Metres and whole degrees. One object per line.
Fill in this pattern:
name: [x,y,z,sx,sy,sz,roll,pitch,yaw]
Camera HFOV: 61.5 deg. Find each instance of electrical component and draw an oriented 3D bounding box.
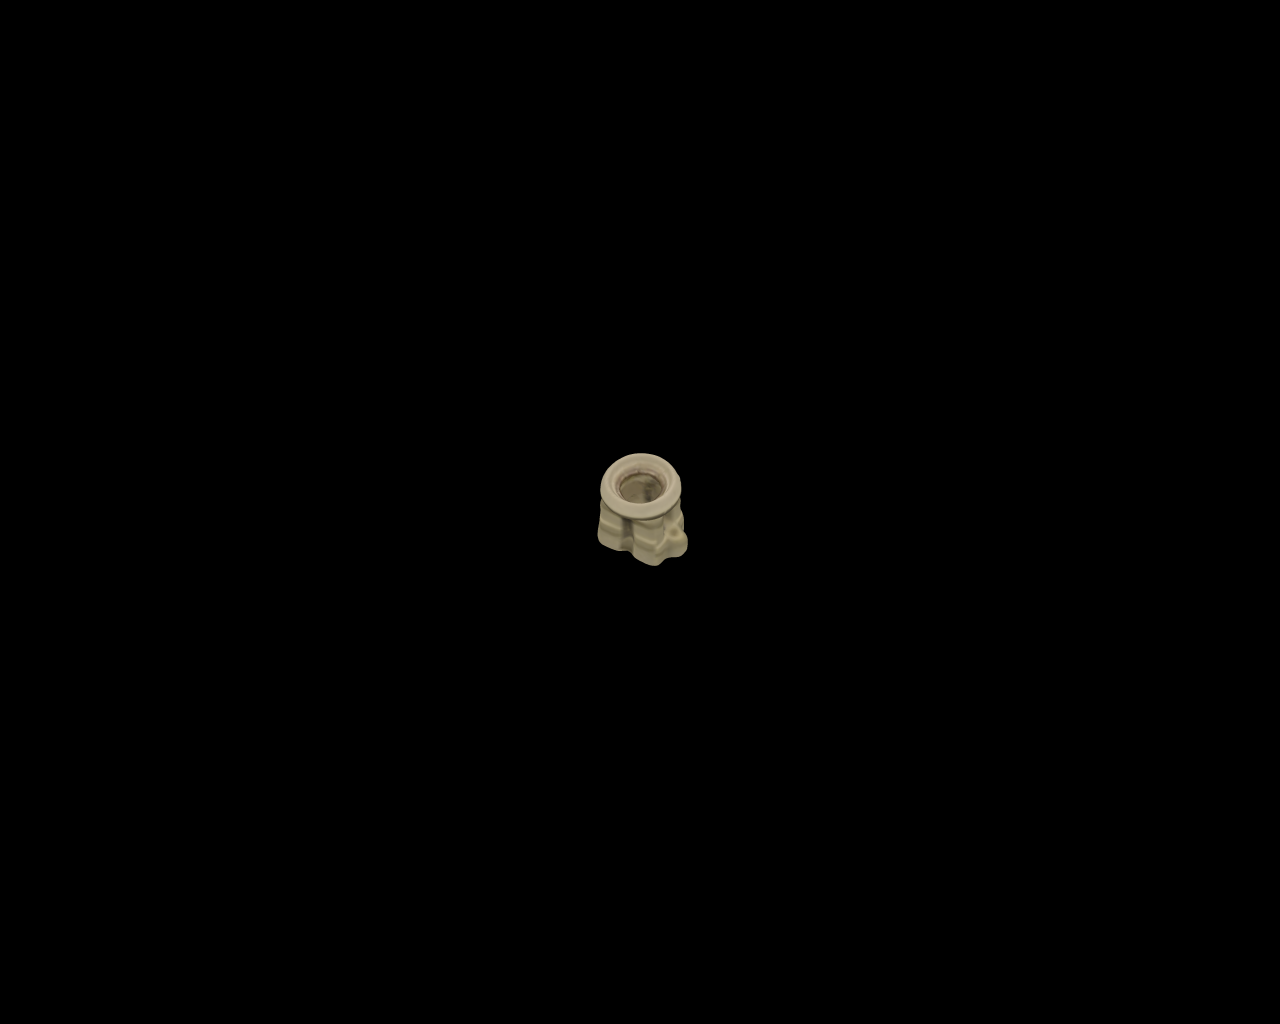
electrical component: [0.001,-0.003,0.650,0.066,0.048,0.055,22,-38,18]
